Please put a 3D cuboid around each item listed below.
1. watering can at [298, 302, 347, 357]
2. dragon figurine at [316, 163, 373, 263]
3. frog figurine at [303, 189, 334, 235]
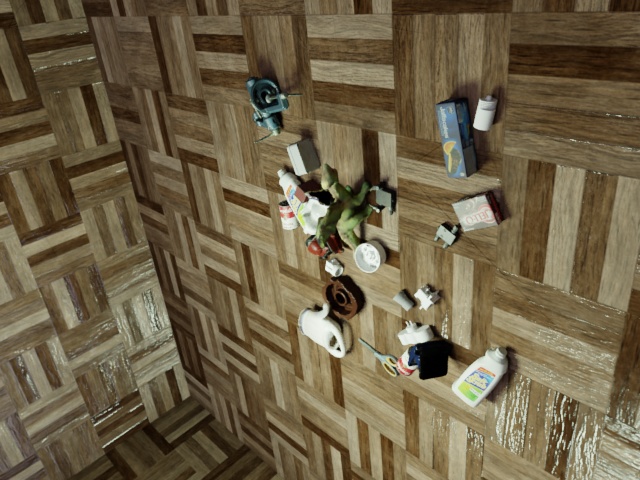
[{"bbox_3d":[0.006,0.336,2.065,0.226,0.105,0.340,23,142,40],"label":"watering can"},{"bbox_3d":[0.059,-0.058,1.666,0.123,0.246,0.403,16,122,37],"label":"dragon figurine"},{"bbox_3d":[0.005,-0.091,1.804,0.138,0.125,0.156,19,128,20],"label":"frog figurine"}]
